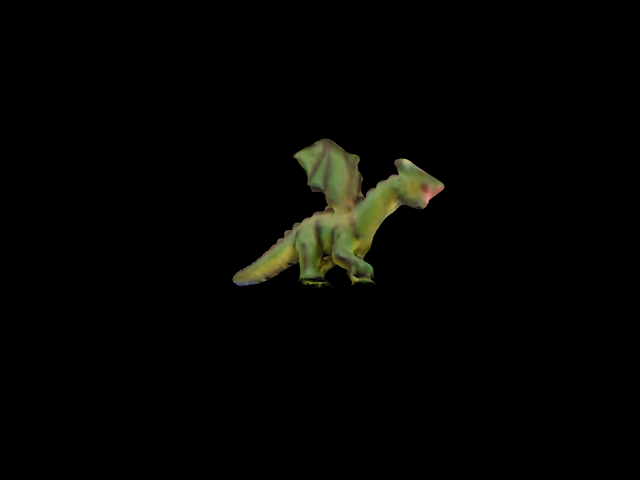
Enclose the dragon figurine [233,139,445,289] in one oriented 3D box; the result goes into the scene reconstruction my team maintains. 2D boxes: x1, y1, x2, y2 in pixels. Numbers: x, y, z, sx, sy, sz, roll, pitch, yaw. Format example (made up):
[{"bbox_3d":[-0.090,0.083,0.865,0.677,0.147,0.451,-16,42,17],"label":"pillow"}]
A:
[{"bbox_3d":[0.003,-0.043,0.850,0.409,0.244,0.122,-4,-9,32],"label":"dragon figurine"}]
